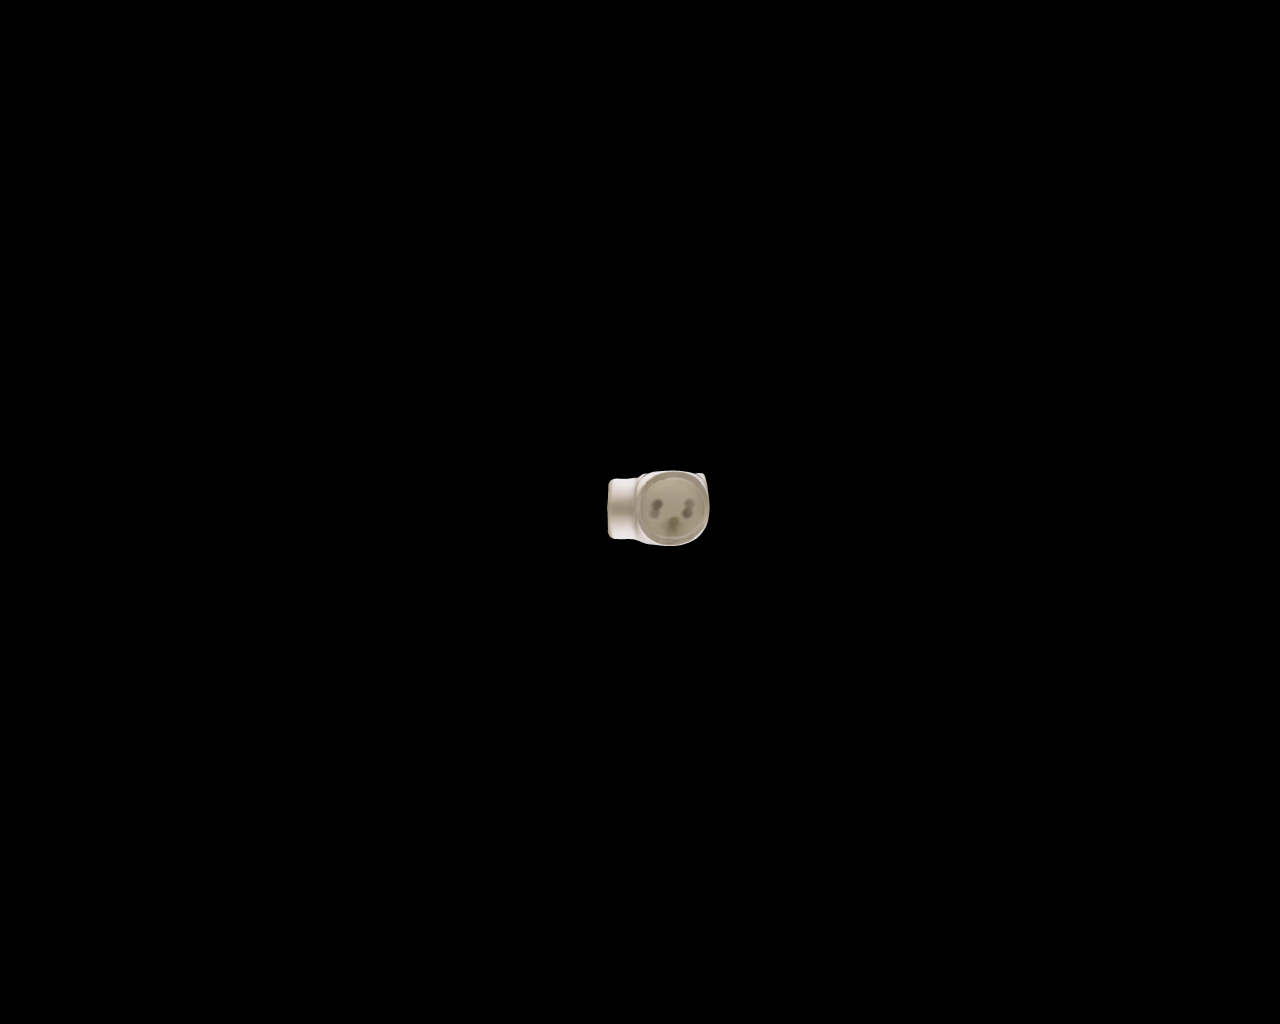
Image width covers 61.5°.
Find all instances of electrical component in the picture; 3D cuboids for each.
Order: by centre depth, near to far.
[{"bbox_3d":[0.001,-0.003,0.650,0.079,0.044,0.077,0,0,0],"label":"electrical component"}]
